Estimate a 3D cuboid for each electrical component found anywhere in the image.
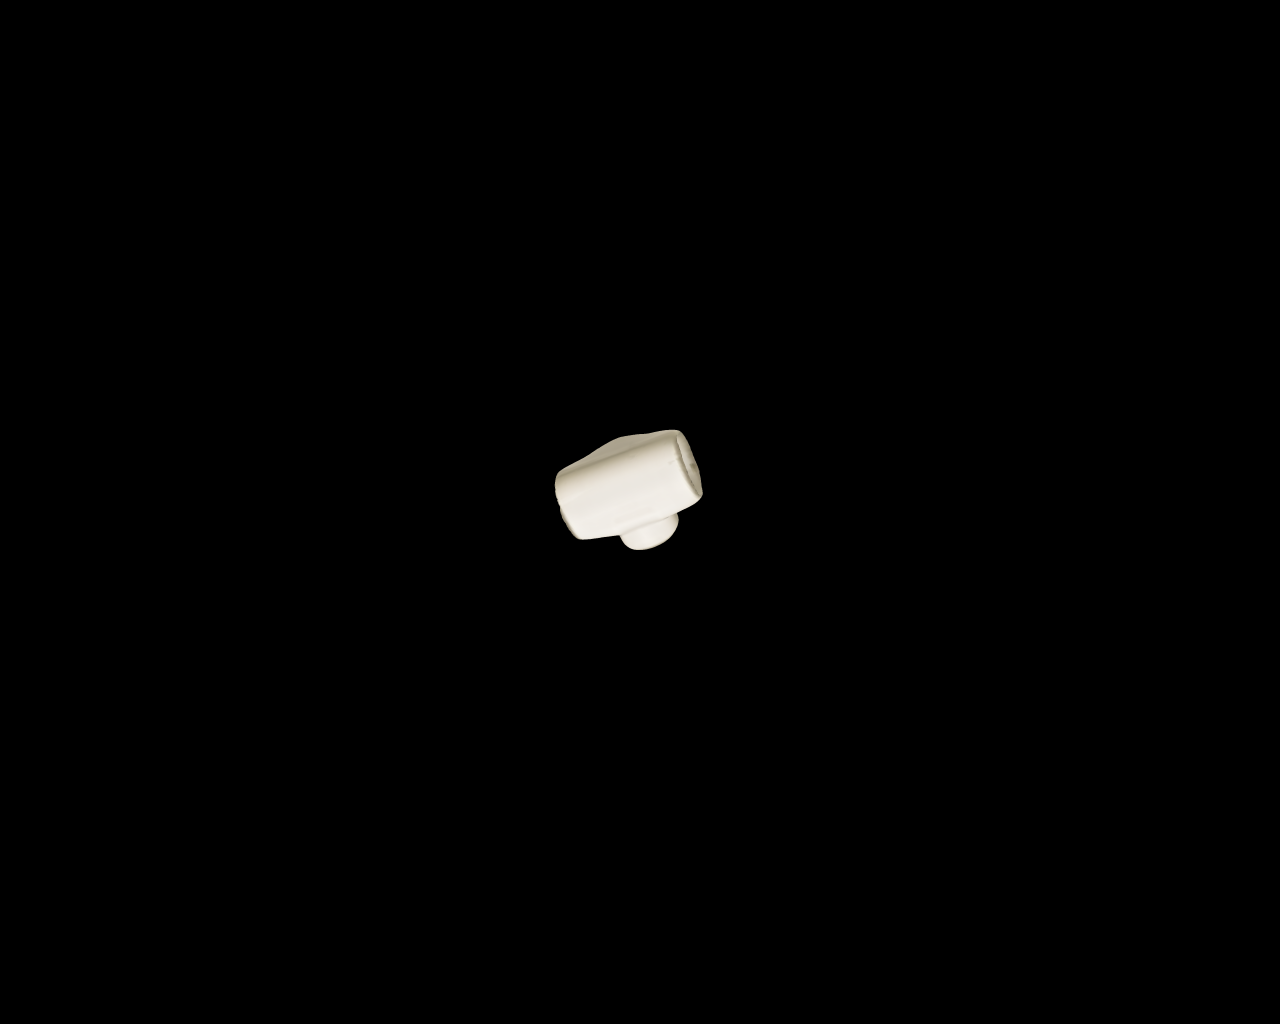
[{"bbox_3d":[0.001,-0.003,0.650,0.077,0.079,0.043,-20,31,13],"label":"electrical component"}]
